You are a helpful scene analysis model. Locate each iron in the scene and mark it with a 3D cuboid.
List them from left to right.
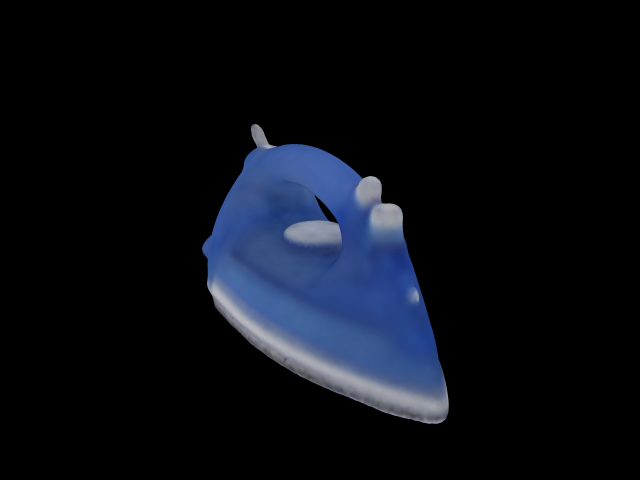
[{"bbox_3d":[0.004,0.001,0.400,0.119,0.141,0.257,-11,21,-30],"label":"iron"}]
